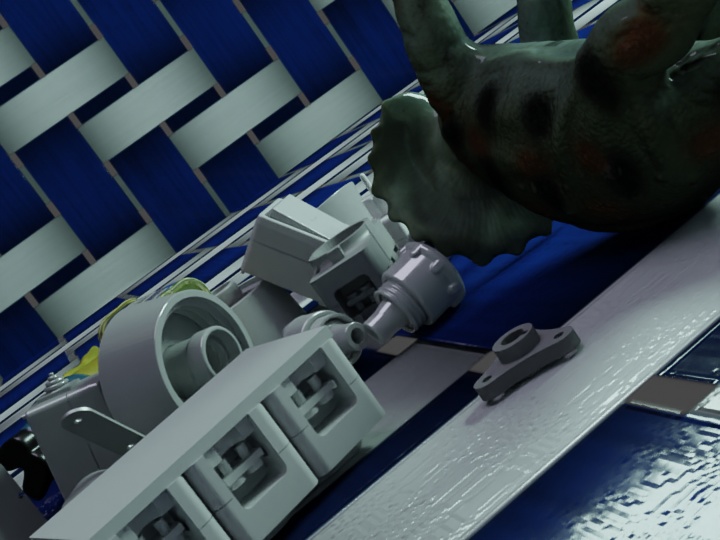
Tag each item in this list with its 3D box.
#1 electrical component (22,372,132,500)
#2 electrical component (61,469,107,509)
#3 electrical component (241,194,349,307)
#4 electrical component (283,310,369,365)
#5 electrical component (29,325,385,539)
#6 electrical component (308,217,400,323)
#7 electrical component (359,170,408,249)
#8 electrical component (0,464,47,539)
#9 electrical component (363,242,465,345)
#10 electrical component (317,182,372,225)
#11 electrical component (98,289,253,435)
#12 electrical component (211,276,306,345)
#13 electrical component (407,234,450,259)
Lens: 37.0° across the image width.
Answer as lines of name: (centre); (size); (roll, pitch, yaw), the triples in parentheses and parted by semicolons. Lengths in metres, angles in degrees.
electrical component: (-0.180, 0.109, 0.724); (0.061, 0.096, 0.062); (-24, 5, -3)
electrical component: (-0.156, 0.152, 0.612); (0.079, 0.044, 0.077); (-38, 10, -16)
electrical component: (-0.040, -0.016, 0.889); (0.061, 0.096, 0.061); (-55, -14, -69)
electrical component: (-0.019, 0.046, 0.669); (0.043, 0.043, 0.062); (-42, 14, -36)
electrical component: (-0.069, 0.101, 0.516); (0.150, 0.061, 0.089); (-41, 12, -32)
electrical component: (0.000, 0.000, 0.782); (0.050, 0.055, 0.089); (-32, 10, 15)
electrical component: (0.027, -0.050, 0.867); (0.047, 0.076, 0.065); (-26, 14, 44)
electrical component: (-0.256, 0.172, 0.718); (0.056, 0.089, 0.050); (-29, 11, 30)
electrical component: (0.029, 0.017, 0.644); (0.062, 0.048, 0.048); (-45, 12, -16)
electrical component: (-0.032, -0.033, 1.018); (0.099, 0.064, 0.099); (-34, 10, 7)
electrical component: (-0.112, 0.065, 0.713); (0.060, 0.108, 0.108); (-22, 15, 31)
electrical component: (-0.107, 0.044, 0.911); (0.108, 0.060, 0.108); (-34, 10, 7)
electrical component: (0.056, -0.031, 0.791); (0.044, 0.044, 0.065); (-31, 15, 22)
